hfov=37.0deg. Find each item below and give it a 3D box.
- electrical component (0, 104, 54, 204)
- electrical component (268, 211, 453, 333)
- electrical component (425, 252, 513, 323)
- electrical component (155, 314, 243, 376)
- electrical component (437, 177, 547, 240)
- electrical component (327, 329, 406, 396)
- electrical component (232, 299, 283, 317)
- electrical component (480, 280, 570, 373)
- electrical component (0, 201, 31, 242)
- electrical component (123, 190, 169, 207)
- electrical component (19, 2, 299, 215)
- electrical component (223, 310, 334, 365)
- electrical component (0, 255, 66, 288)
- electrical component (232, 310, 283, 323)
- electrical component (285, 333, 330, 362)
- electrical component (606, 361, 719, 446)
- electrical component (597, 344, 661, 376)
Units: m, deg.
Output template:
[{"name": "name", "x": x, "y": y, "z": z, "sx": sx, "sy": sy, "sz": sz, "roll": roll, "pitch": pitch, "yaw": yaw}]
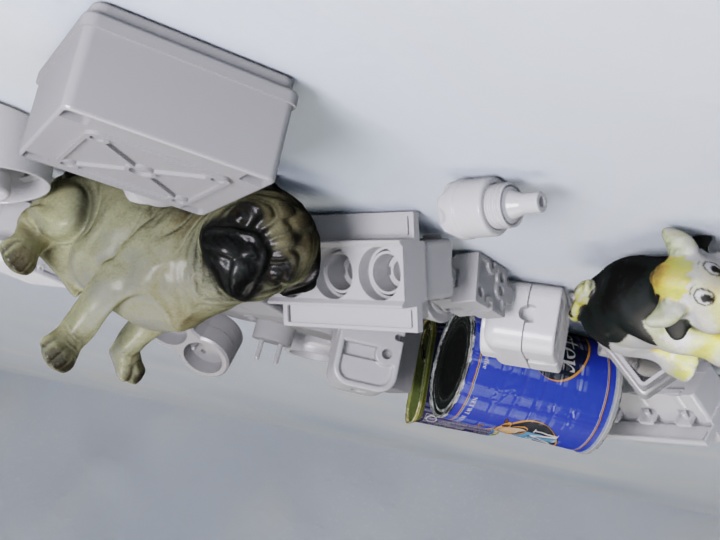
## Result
[{"name": "electrical component", "x": -0.245, "y": -0.079, "z": 0.688, "sx": 0.099, "sy": 0.064, "sz": 0.099, "roll": -3, "pitch": 168, "yaw": -1}, {"name": "electrical component", "x": 0.000, "y": 0.000, "z": 0.746, "sx": 0.121, "sy": 0.078, "sz": 0.063, "roll": 1, "pitch": -175, "yaw": 40}, {"name": "electrical component", "x": 0.072, "y": 0.013, "z": 0.785, "sx": 0.055, "sy": 0.048, "sz": 0.066, "roll": -7, "pitch": 158, "yaw": 34}, {"name": "electrical component", "x": -0.168, "y": 0.032, "z": 1.025, "sx": 0.138, "sy": 0.073, "sz": 0.052, "roll": 42, "pitch": 130, "yaw": -15}, {"name": "electrical component", "x": 0.075, "y": -0.035, "z": 0.599, "sx": 0.061, "sy": 0.035, "sz": 0.035, "roll": -3, "pitch": 160, "yaw": 41}, {"name": "electrical component", "x": 0.007, "y": 0.057, "z": 0.913, "sx": 0.054, "sy": 0.095, "sz": 0.059, "roll": 13, "pitch": 167, "yaw": -6}, {"name": "electrical component", "x": -0.091, "y": -0.007, "z": 0.803, "sx": 0.061, "sy": 0.061, "sz": 0.096, "roll": 6, "pitch": 166, "yaw": 25}, {"name": "electrical component", "x": 0.129, "y": 0.044, "z": 0.842, "sx": 0.059, "sy": 0.053, "sz": 0.095, "roll": 8, "pitch": 166, "yaw": 16}, {"name": "electrical component", "x": -0.281, "y": -0.050, "z": 0.804, "sx": 0.089, "sy": 0.055, "sz": 0.050, "roll": 18, "pitch": 166, "yaw": -25}, {"name": "electrical component", "x": -0.118, "y": -0.061, "z": 0.643, "sx": 0.043, "sy": 0.043, "sz": 0.081, "roll": 16, "pitch": 167, "yaw": -16}, {"name": "electrical component", "x": -0.104, "y": -0.075, "z": 0.541, "sx": 0.109, "sy": 0.056, "sz": 0.109, "roll": 18, "pitch": 166, "yaw": -25}, {"name": "electrical component", "x": -0.076, "y": 0.049, "z": 0.978, "sx": 0.138, "sy": 0.073, "sz": 0.052, "roll": 12, "pitch": 169, "yaw": 18}, {"name": "electrical component", "x": -0.280, "y": -0.029, "z": 0.881, "sx": 0.061, "sy": 0.061, "sz": 0.096, "roll": 5, "pitch": 165, "yaw": 28}, {"name": "electrical component", "x": -0.078, "y": 0.012, "z": 0.903, "sx": 0.100, "sy": 0.048, "sz": 0.100, "roll": 4, "pitch": 165, "yaw": 29}, {"name": "electrical component", "x": -0.041, "y": 0.056, "z": 1.041, "sx": 0.089, "sy": 0.055, "sz": 0.050, "roll": 0, "pitch": 162, "yaw": 42}, {"name": "electrical component", "x": 0.274, "y": 0.116, "z": 0.981, "sx": 0.121, "sy": 0.078, "sz": 0.063, "roll": -6, "pitch": 128, "yaw": 53}, {"name": "electrical component", "x": 0.228, "y": 0.068, "z": 0.882, "sx": 0.062, "sy": 0.043, "sz": 0.043, "roll": 13, "pitch": 167, "yaw": 1}]
